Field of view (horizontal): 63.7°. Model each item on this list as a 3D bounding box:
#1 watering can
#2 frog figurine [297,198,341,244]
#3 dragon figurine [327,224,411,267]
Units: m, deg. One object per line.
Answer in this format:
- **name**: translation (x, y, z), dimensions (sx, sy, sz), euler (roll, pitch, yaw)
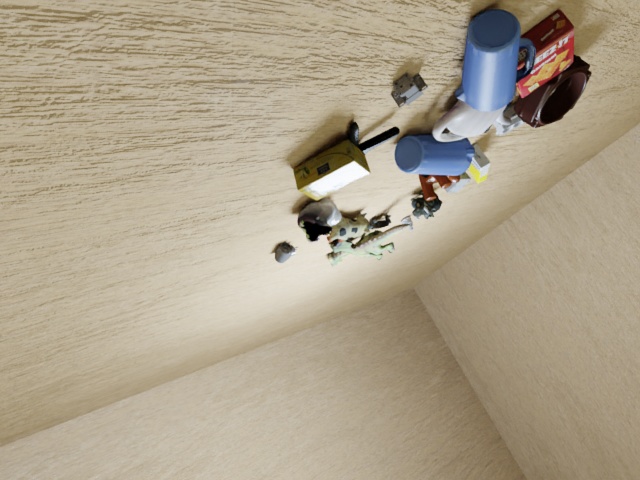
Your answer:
- **watering can**: translation (0.465, -0.367, 1.440), dimensions (0.350, 0.105, 0.220), euler (-19, 159, -29)
- **frog figurine**: translation (0.005, -0.080, 1.593), dimensions (0.163, 0.123, 0.134), euler (-62, 180, -45)
- **dragon figurine**: translation (0.159, 0.019, 2.054), dimensions (0.244, 0.124, 0.403), euler (-7, 160, -30)
